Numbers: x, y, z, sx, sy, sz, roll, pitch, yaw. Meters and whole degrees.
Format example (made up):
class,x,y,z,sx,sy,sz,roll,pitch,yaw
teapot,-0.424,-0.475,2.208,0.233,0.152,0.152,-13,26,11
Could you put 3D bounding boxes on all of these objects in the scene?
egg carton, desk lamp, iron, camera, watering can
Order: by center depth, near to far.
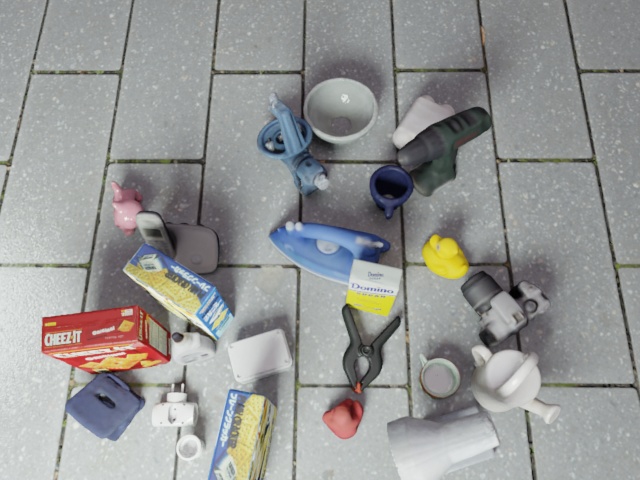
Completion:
class,x,y,z,sx,sy,sz,roll,pitch,yaw
desk lamp,0.212,0.347,0.979,0.203,0.213,0.118,-17,69,-6
watering can,0.349,0.252,1.026,0.172,0.194,0.101,22,71,9
camera,0.356,0.118,1.128,0.143,0.101,0.136,-33,72,-12
iron,0.011,0.004,1.154,0.258,0.141,0.119,14,69,6
egg carton,0.236,-0.253,1.291,0.107,0.069,0.150,28,72,11

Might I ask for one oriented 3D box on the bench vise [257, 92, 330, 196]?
class,x,y,z,sx,sy,sz,roll,pitch,yaw
bench vise,-0.045,-0.206,1.194,0.207,0.220,0.121,32,72,12

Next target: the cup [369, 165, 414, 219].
class,x,y,z,sx,sy,sz,roll,pitch,yaw
cup,0.147,-0.087,1.213,0.091,0.095,0.118,5,69,3

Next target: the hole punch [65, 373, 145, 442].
class,x,y,z,sx,sy,sz,roll,pitch,yaw
hole punch,-0.399,0.306,1.067,0.108,0.091,0.101,33,72,13

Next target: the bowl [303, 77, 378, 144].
class,x,y,z,sx,sy,sz,roll,pitch,yaw
bowl,0.047,-0.280,1.301,0.167,0.075,0.167,0,69,1

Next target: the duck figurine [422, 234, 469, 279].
class,x,y,z,sx,sy,sz,roll,pitch,yaw
duck figurine,0.262,0.028,1.172,0.104,0.086,0.077,40,74,15

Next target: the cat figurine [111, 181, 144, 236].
class,x,y,z,sx,sy,sz,roll,pitch,yaw
cat figurine,-0.405,-0.067,1.198,0.067,0.118,0.127,-26,71,-9

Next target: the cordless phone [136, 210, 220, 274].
class,x,y,z,sx,sy,sz,roll,pitch,yaw
cordless phone,-0.281,-0.002,1.135,0.147,0.185,0.094,0,68,1

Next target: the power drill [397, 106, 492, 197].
class,x,y,z,sx,sy,sz,roll,pitch,yaw
power drill,0.245,-0.177,1.187,0.230,0.208,0.075,-34,72,-12

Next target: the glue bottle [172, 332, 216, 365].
class,x,y,z,sx,sy,sz,roll,pitch,yaw
glue bottle,-0.246,0.195,1.064,0.078,0.173,0.037,-15,69,-5

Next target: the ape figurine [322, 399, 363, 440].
class,x,y,z,sx,sy,sz,roll,pitch,yaw
ape figurine,0.042,0.326,1.054,0.078,0.092,0.076,0,69,1
